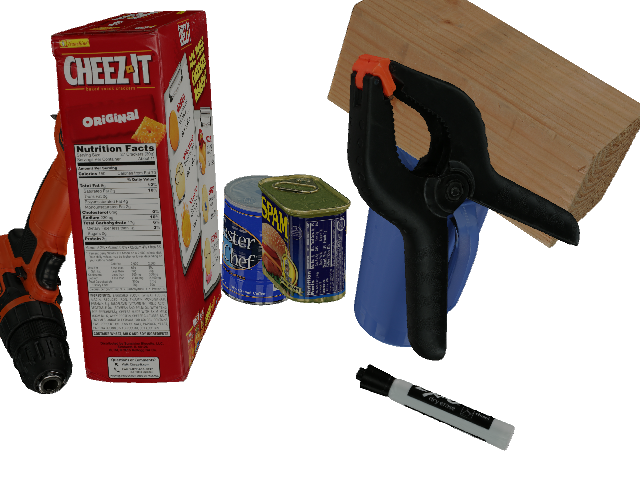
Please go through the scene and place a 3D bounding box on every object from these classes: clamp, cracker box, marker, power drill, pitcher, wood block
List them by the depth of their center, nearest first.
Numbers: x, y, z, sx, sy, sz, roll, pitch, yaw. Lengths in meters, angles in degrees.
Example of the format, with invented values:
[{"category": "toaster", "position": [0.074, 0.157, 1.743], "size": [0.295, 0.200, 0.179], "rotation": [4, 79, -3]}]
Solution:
[{"category": "clamp", "position": [0.060, -0.019, 0.578], "size": [0.171, 0.120, 0.039], "rotation": [47, -14, -23]}, {"category": "cracker box", "position": [-0.113, -0.036, 0.696], "size": [0.072, 0.214, 0.164], "rotation": [-1, 16, 4]}, {"category": "marker", "position": [0.082, 0.120, 0.779], "size": [0.121, 0.020, 0.020], "rotation": [22, 7, 17]}, {"category": "wood block", "position": [0.118, -0.100, 0.785], "size": [0.206, 0.091, 0.090], "rotation": [36, 46, 20]}, {"category": "power drill", "position": [-0.208, 0.005, 0.850], "size": [0.057, 0.188, 0.185], "rotation": [17, 25, -38]}, {"category": "pitcher", "position": [0.111, 0.009, 1.178], "size": [0.145, 0.243, 0.149], "rotation": [25, 42, 16]}]

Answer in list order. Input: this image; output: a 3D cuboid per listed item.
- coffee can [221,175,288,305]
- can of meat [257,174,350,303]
[{"category": "coffee can", "position": [-0.077, -0.001, 1.393], "size": [0.103, 0.140, 0.103], "rotation": [4, 27, -2]}, {"category": "can of meat", "position": [-0.015, -0.002, 0.907], "size": [0.057, 0.084, 0.102], "rotation": [-7, 21, -20]}]
